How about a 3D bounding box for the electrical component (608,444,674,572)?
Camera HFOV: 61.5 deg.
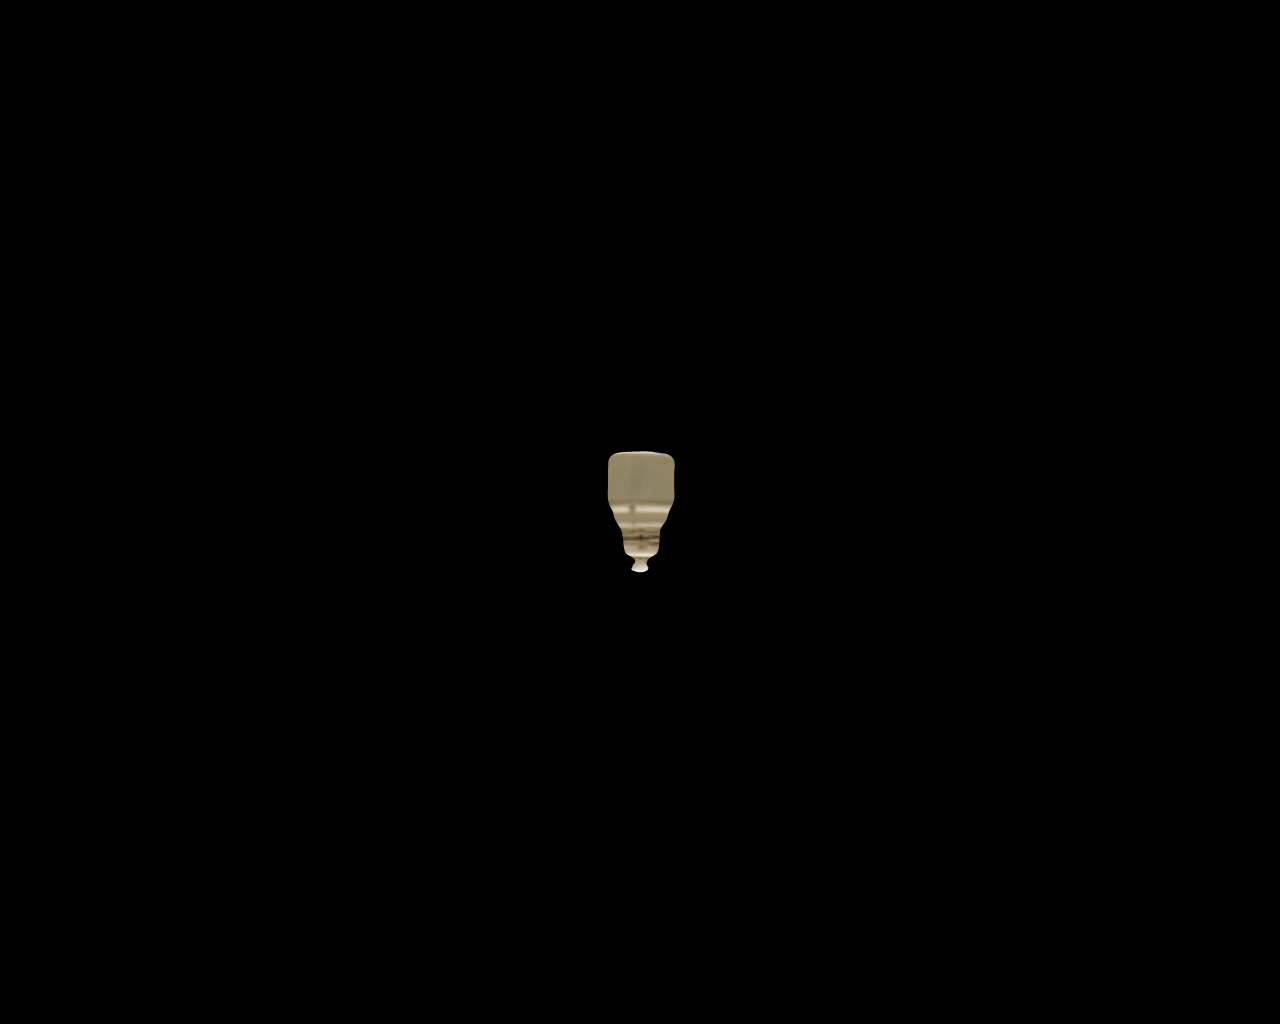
[{"bbox_3d":[0.001,-0.003,0.650,0.040,0.078,0.040,0,-2,0],"label":"electrical component"}]
